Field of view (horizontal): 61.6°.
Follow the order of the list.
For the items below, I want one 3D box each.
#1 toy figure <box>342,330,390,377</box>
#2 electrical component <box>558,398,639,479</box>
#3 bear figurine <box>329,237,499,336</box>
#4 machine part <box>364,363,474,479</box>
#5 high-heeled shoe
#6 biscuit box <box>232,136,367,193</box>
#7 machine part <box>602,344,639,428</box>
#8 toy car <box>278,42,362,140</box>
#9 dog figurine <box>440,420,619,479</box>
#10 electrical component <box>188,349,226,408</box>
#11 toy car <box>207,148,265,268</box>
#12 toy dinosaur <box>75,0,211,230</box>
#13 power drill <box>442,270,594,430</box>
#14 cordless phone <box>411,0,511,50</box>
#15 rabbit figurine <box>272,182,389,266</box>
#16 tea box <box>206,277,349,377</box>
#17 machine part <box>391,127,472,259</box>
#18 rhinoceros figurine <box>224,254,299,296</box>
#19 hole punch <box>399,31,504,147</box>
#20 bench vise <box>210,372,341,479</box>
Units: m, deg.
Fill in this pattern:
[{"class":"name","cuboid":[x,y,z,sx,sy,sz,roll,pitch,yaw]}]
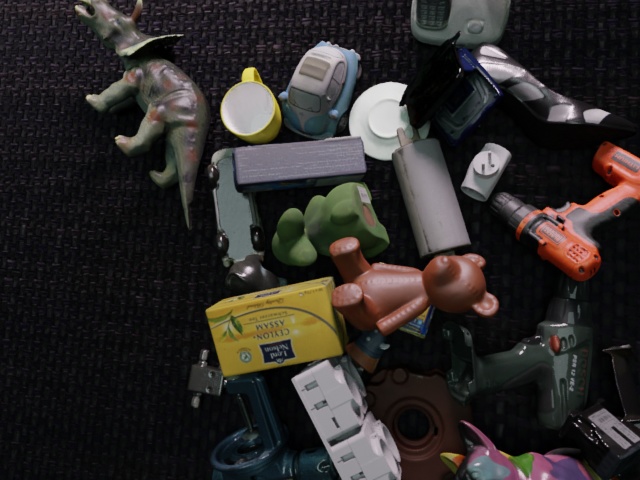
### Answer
[{"class":"toy figure","cuboid":[0.046,0.189,0.808,0.064,0.058,0.154,44,87,8]},{"class":"electrical component","cuboid":[0.365,0.259,0.659,0.119,0.075,0.047,48,137,47]},{"class":"bear figurine","cuboid":[0.124,0.056,0.710,0.196,0.131,0.120,-14,47,18]},{"class":"machine part","cuboid":[0.136,0.268,0.779,0.179,0.056,0.179,-1,84,11]},{"class":"high-heeled shoe","cuboid":[0.335,-0.219,0.795,0.249,0.086,0.145,8,77,11]},{"class":"biscuit box","cuboid":[-0.034,-0.116,0.835,0.203,0.059,0.062,-6,81,-7]},{"class":"machine part","cuboid":[0.417,0.213,0.725,0.039,0.084,0.139,-16,70,32]},{"class":"toy car","cuboid":[0.001,-0.245,0.852,0.109,0.103,0.161,24,90,13]},{"class":"dog figurine","cuboid":[0.273,0.304,0.693,0.219,0.191,0.108,30,127,18]},{"class":"electrical component","cuboid":[-0.178,0.225,0.865,0.063,0.021,0.094,9,84,12]},{"class":"toy car","cuboid":[-0.136,-0.052,0.878,0.074,0.056,0.201,-10,82,3]},{"class":"toy dinosaur","cuboid":[-0.259,-0.225,0.900,0.192,0.131,0.405,-39,83,5]},{"class":"power drill","cuboid":[0.276,0.143,0.738,0.207,0.086,0.232,-1,88,-16]},{"class":"cordless phone","cuboid":[0.208,-0.364,0.784,0.147,0.184,0.088,12,81,13]},{"class":"rabbit figurine","cuboid":[-0.002,-0.002,0.809,0.170,0.159,0.121,-25,88,22]},{"class":"tea box","cuboid":[-0.056,0.115,0.723,0.170,0.068,0.098,-15,94,11]},{"class":"machine part","cuboid":[0.166,-0.061,0.806,0.079,0.079,0.243,-17,79,9]},{"class":"rhinoceros figurine","cuboid":[-0.053,0.092,0.810,0.190,0.112,0.073,35,85,-6]},{"class":"hole punch","cuboid":[0.192,-0.214,0.788,0.092,0.142,0.116,19,43,-22]},{"class":"bench vise","cuboid":[-0.073,0.286,0.776,0.224,0.129,0.240,-14,99,29]}]
